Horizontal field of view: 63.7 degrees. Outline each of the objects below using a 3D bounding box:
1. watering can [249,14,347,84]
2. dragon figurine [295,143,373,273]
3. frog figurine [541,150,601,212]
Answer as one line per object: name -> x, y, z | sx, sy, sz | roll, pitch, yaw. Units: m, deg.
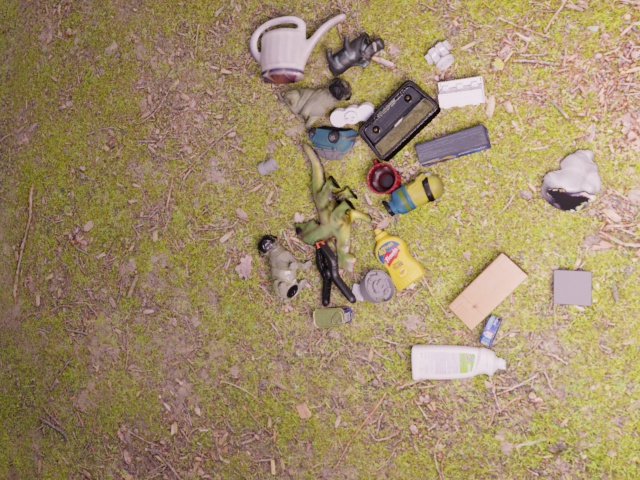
watering can -> -0.081, -0.622, 1.674 | 0.347, 0.104, 0.224 | 2, 89, 24
dragon figurine -> 0.005, -0.081, 1.612 | 0.239, 0.122, 0.415 | -44, 71, 25
frog figurine -> 0.656, -0.158, 1.343 | 0.137, 0.120, 0.163 | 1, 52, 32
